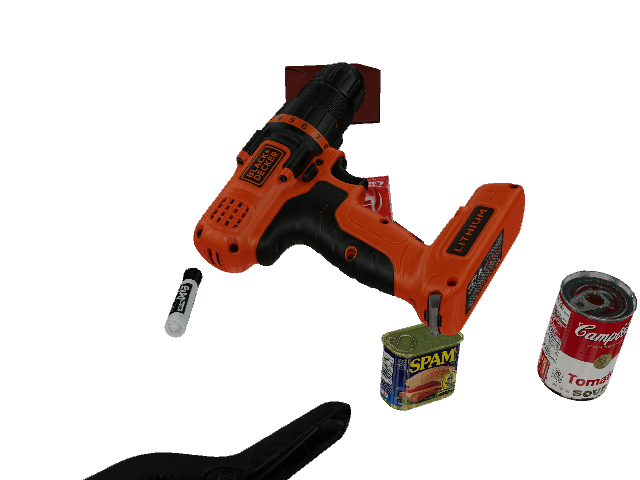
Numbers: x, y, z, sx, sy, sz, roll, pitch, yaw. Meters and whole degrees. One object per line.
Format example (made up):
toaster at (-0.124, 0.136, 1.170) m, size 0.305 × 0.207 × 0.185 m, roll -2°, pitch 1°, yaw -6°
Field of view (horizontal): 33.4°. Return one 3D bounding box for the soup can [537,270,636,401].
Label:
soup can at (0.241, 0.088, 0.974) m, size 0.068 × 0.102 × 0.068 m, roll 4°, pitch 37°, yaw -3°

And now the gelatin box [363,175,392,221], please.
gelatin box at (0.043, -0.024, 1.168) m, size 0.073 × 0.089 × 0.030 m, roll -4°, pitch 29°, yaw 7°

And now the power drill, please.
power drill at (0.035, -0.030, 0.706) m, size 0.188 × 0.184 × 0.057 m, roll 22°, pitch -28°, yaw 23°

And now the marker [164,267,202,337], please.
marker at (-0.128, 0.056, 1.010) m, size 0.020 × 0.020 × 0.121 m, roll 0°, pitch 22°, yaw 2°

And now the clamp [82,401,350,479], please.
clamp at (-0.048, 0.137, 0.573) m, size 0.209 × 0.036 × 0.165 m, roll -1°, pitch 19°, yaw -13°

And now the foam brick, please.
foam brick at (0.012, -0.137, 1.002) m, size 0.078 × 0.051 × 0.053 m, roll -6°, pitch 18°, yaw -22°

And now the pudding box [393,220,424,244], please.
pudding box at (0.078, 0.011, 1.520) m, size 0.113 × 0.039 × 0.090 m, roll -15°, pitch 27°, yaw -21°

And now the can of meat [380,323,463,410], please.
can of meat at (0.124, 0.156, 1.331) m, size 0.101 × 0.084 × 0.058 m, roll -12°, pitch 29°, yaw -28°
